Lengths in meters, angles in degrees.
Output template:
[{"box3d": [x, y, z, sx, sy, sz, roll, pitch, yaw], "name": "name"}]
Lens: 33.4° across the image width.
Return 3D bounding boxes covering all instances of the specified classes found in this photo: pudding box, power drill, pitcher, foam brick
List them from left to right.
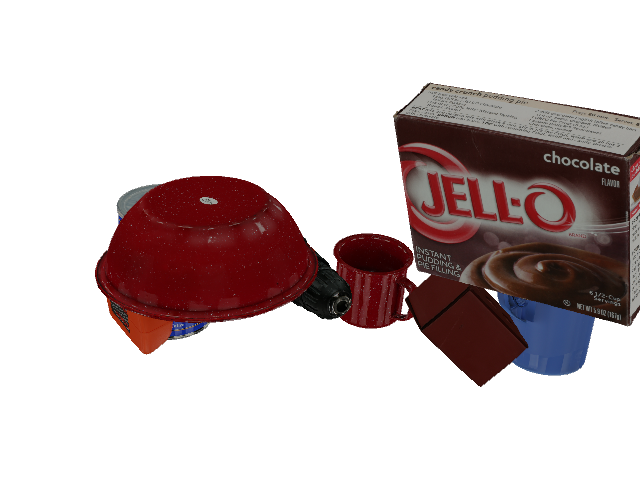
[{"box3d": [-0.086, 0.042, 0.955, 0.187, 0.057, 0.185, -15, 26, -27], "name": "power drill"}, {"box3d": [0.113, 0.063, 0.824, 0.078, 0.051, 0.053, 43, 11, -26], "name": "foam brick"}, {"box3d": [0.093, -0.018, 0.483, 0.114, 0.090, 0.039, 13, 44, 31], "name": "pudding box"}, {"box3d": [0.298, 0.051, 1.386, 0.149, 0.243, 0.145, 5, 22, 5], "name": "pitcher"}]

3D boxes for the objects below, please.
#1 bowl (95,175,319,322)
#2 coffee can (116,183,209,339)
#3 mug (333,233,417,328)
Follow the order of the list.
[{"box3d": [-0.081, -0.004, 0.764, 0.162, 0.055, 0.162, 1, 26, 0], "name": "bowl"}, {"box3d": [-0.168, 0.022, 1.164, 0.103, 0.140, 0.103, 3, 27, -2], "name": "coffee can"}, {"box3d": [0.067, 0.054, 1.245, 0.117, 0.081, 0.093, 27, 36, 33], "name": "mug"}]
